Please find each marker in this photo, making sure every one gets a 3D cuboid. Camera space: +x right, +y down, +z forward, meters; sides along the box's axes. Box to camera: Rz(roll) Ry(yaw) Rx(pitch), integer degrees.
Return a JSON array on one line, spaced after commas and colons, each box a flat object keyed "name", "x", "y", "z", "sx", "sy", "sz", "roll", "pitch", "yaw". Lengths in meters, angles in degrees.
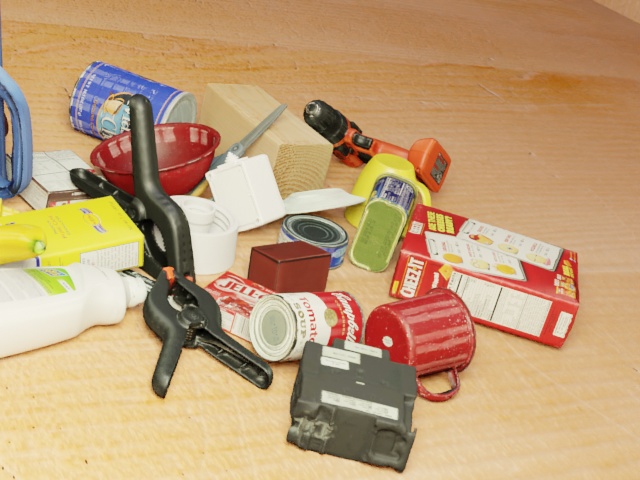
[{"name": "marker", "x": -0.192, "y": 0.045, "z": 1.127, "sx": 0.121, "sy": 0.020, "sz": 0.020, "roll": 24, "pitch": 27, "yaw": 18}]

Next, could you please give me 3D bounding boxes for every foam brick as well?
[{"name": "foam brick", "x": -0.035, "y": 0.035, "z": 1.188, "sx": 0.078, "sy": 0.051, "sz": 0.053, "roll": -7, "pitch": 22, "yaw": -40}]

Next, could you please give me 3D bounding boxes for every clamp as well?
[{"name": "clamp", "x": -0.133, "y": 0.091, "z": 1.034, "sx": 0.120, "sy": 0.039, "sz": 0.172, "roll": -1, "pitch": 35, "yaw": -40}, {"name": "clamp", "x": -0.188, "y": -0.042, "z": 1.155, "sx": 0.036, "sy": 0.165, "sz": 0.210, "roll": -17, "pitch": 67, "yaw": -46}]

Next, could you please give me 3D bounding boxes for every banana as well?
[{"name": "banana", "x": -0.333, "y": 0.010, "z": 0.993, "sx": 0.198, "sy": 0.037, "sz": 0.069, "roll": -9, "pitch": -3, "yaw": 13}]

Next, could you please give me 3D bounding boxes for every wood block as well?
[{"name": "wood block", "x": -0.081, "y": -0.135, "z": 1.475, "sx": 0.090, "sy": 0.091, "sz": 0.206, "roll": -3, "pitch": 30, "yaw": -35}]

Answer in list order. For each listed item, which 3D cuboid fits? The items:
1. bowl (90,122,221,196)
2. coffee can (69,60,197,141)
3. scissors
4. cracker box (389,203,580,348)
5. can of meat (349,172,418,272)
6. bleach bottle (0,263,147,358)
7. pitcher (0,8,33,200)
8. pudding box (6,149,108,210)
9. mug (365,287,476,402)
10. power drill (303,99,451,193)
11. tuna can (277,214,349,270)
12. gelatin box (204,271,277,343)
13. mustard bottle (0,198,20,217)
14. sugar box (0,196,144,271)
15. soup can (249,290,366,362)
[{"name": "bowl", "x": -0.198, "y": -0.092, "z": 1.313, "sx": 0.162, "sy": 0.055, "sz": 0.162, "roll": -5, "pitch": 26, "yaw": 2}, {"name": "coffee can", "x": -0.251, "y": -0.172, "z": 1.442, "sx": 0.140, "sy": 0.103, "sz": 0.102, "roll": 21, "pitch": 26, "yaw": 13}, {"name": "scissors", "x": -0.127, "y": -0.112, "z": 1.375, "sx": 0.096, "sy": 0.016, "sz": 0.201, "roll": 11, "pitch": 54, "yaw": 30}, {"name": "cracker box", "x": 0.201, "y": 0.041, "z": 1.294, "sx": 0.214, "sy": 0.072, "sz": 0.164, "roll": 17, "pitch": 24, "yaw": 6}, {"name": "can of meat", "x": 0.077, "y": -0.020, "z": 1.316, "sx": 0.057, "sy": 0.102, "sz": 0.083, "roll": 21, "pitch": 28, "yaw": 3}, {"name": "bleach bottle", "x": -0.270, "y": 0.065, "z": 0.992, "sx": 0.250, "sy": 0.068, "sz": 0.103, "roll": -6, "pitch": 32, "yaw": -41}, {"name": "pitcher", "x": -0.399, "y": -0.161, "z": 1.170, "sx": 0.149, "sy": 0.243, "sz": 0.145, "roll": -5, "pitch": 34, "yaw": -25}, {"name": "pudding box", "x": -0.313, "y": -0.068, "z": 1.270, "sx": 0.089, "sy": 0.039, "sz": 0.114, "roll": -9, "pitch": 33, "yaw": -41}, {"name": "mug", "x": 0.104, "y": 0.111, "z": 1.092, "sx": 0.081, "sy": 0.093, "sz": 0.117, "roll": -9, "pitch": 71, "yaw": -33}, {"name": "power drill", "x": 0.080, "y": -0.134, "z": 1.499, "sx": 0.188, "sy": 0.057, "sz": 0.184, "roll": 21, "pitch": -5, "yaw": 27}, {"name": "tuna can", "x": -0.009, "y": 0.002, "z": 1.300, "sx": 0.086, "sy": 0.034, "sz": 0.086, "roll": 12, "pitch": 25, "yaw": -6}, {"name": "gelatin box", "x": -0.080, "y": 0.070, "z": 1.122, "sx": 0.089, "sy": 0.030, "sz": 0.073, "roll": 23, "pitch": 26, "yaw": 16}, {"name": "mustard bottle", "x": -0.413, "y": -0.033, "z": 1.116, "sx": 0.191, "sy": 0.058, "sz": 0.096, "roll": 7, "pitch": 27, "yaw": -17}, {"name": "sugar box", "x": -0.280, "y": 0.006, "z": 1.097, "sx": 0.175, "sy": 0.048, "sz": 0.093, "roll": -11, "pitch": 35, "yaw": -31}, {"name": "soup can", "x": -0.013, "y": 0.085, "z": 1.068, "sx": 0.102, "sy": 0.068, "sz": 0.069, "roll": 1, "pitch": 27, "yaw": -47}]
